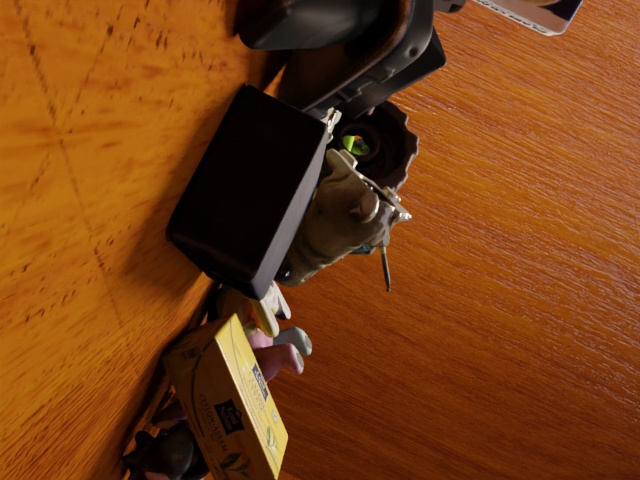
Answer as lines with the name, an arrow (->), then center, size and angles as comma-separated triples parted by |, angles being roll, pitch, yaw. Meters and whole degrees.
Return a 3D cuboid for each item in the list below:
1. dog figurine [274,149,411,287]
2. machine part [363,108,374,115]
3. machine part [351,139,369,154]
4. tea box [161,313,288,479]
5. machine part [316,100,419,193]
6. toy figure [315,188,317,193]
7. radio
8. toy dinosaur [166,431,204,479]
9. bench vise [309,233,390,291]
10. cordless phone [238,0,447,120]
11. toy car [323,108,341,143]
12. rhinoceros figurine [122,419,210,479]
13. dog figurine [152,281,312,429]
dog figurine -> 0.002, 0.000, 0.645 | 0.190, 0.121, 0.172 | -48, 177, 13
machine part -> 0.071, -0.269, 0.662 | 0.201, 0.087, 0.201 | -25, 140, -87
machine part -> 0.066, -0.087, 0.944 | 0.079, 0.079, 0.243 | -63, 173, -56
tea box -> -0.101, 0.179, 0.600 | 0.068, 0.169, 0.098 | -22, -172, 8
machine part -> 0.050, -0.132, 0.759 | 0.179, 0.179, 0.056 | -64, -177, -26
toy figure -> -0.003, -0.118, 0.962 | 0.180, 0.082, 0.089 | -59, 166, -23
radio -> -0.057, -0.023, 0.478 | 0.131, 0.073, 0.229 | -64, 178, -11
toy dinosaur -> -0.185, 0.288, 0.911 | 0.405, 0.131, 0.192 | -49, 152, -71
bench vise -> -0.018, 0.012, 0.831 | 0.240, 0.224, 0.128 | -18, 116, -54
cordless phone -> -0.004, -0.136, 0.393 | 0.147, 0.088, 0.184 | -22, -175, 43
toy car -> -0.003, -0.148, 0.600 | 0.073, 0.056, 0.201 | -64, 180, -8
rhinoceros figurine -> -0.176, 0.258, 0.633 | 0.190, 0.112, 0.073 | -45, -149, 52
dog figurine -> -0.133, 0.161, 0.714 | 0.219, 0.191, 0.108 | -30, -172, 7
